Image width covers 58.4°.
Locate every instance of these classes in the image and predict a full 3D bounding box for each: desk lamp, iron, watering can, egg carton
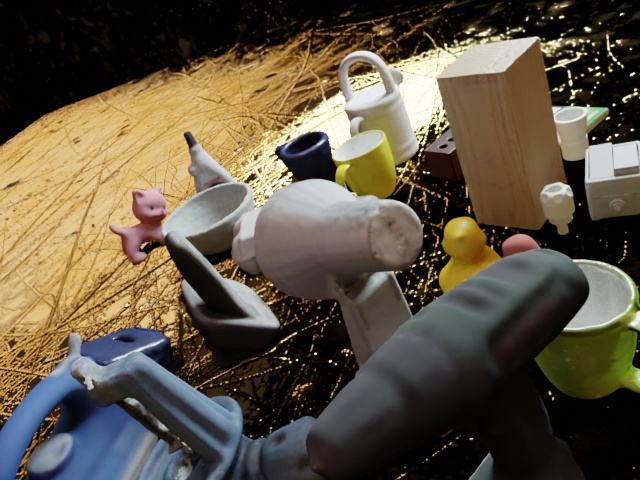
[{"bbox_3d":[0.049,0.045,0.547,0.118,0.214,0.202,-40,33,-24],"label":"desk lamp"},{"bbox_3d":[-0.272,0.224,0.574,0.118,0.142,0.258,-10,33,25],"label":"iron"},{"bbox_3d":[0.094,-0.231,0.977,0.100,0.194,0.173,-13,32,20],"label":"watering can"},{"bbox_3d":[-0.062,-0.011,0.867,0.150,0.069,0.107,-21,30,6],"label":"egg carton"}]

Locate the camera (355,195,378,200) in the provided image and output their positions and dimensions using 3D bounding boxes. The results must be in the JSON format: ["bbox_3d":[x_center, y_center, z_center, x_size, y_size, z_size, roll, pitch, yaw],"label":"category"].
[{"bbox_3d":[0.007,0.003,0.762,0.136,0.101,0.143,-6,35,30],"label":"camera"}]

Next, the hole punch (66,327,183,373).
[{"bbox_3d":[-0.249,0.147,0.731,0.108,0.091,0.101,2,39,39],"label":"hole punch"}]

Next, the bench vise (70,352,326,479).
[{"bbox_3d":[-0.083,0.154,0.465,0.207,0.220,0.121,-25,30,0],"label":"bench vise"}]

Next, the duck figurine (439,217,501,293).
[{"bbox_3d":[0.163,0.018,0.635,0.077,0.086,0.104,-10,33,25],"label":"duck figurine"}]

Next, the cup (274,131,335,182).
[{"bbox_3d":[-0.023,-0.129,1.001,0.117,0.095,0.092,3,40,40],"label":"cup"}]

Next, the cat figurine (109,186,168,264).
[{"bbox_3d":[-0.329,-0.039,1.063,0.128,0.118,0.067,-37,32,-21],"label":"cat figurine"}]

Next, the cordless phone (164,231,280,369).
[{"bbox_3d":[-0.137,0.050,0.707,0.094,0.185,0.147,-34,31,-15],"label":"cordless phone"}]

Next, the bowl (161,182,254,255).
[{"bbox_3d":[-0.177,-0.025,0.970,0.167,0.075,0.167,-18,30,11],"label":"bowl"}]

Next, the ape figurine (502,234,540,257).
[{"bbox_3d":[0.208,0.032,0.573,0.078,0.092,0.076,-29,30,-7],"label":"ape figurine"}]

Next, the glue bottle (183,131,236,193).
[{"bbox_3d":[-0.204,-0.120,1.043,0.078,0.173,0.037,-31,30,-11],"label":"glue bottle"}]

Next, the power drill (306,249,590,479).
[{"bbox_3d":[0.109,0.121,0.385,0.230,0.209,0.075,-41,33,-26],"label":"power drill"}]
